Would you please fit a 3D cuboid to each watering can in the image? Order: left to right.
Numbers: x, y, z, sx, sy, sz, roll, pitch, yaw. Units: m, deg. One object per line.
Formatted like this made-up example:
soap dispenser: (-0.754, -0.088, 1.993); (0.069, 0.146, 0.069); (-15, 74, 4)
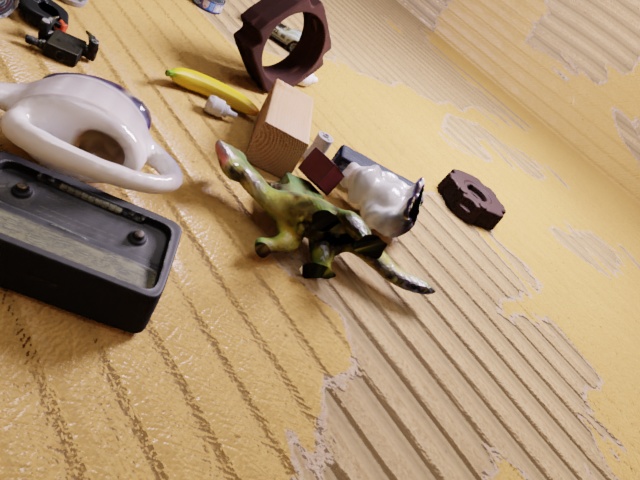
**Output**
watering can: (-0.333, -0.155, 0.633); (0.345, 0.103, 0.228); (23, 19, -25)

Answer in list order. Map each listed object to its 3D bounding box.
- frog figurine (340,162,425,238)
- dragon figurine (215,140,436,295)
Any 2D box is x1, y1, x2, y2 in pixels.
frog figurine: (0.109, -0.077, 0.982); (0.160, 0.120, 0.140); (15, 61, 21)
dragon figurine: (0.003, -0.043, 0.851); (0.407, 0.120, 0.248); (26, 25, -29)
